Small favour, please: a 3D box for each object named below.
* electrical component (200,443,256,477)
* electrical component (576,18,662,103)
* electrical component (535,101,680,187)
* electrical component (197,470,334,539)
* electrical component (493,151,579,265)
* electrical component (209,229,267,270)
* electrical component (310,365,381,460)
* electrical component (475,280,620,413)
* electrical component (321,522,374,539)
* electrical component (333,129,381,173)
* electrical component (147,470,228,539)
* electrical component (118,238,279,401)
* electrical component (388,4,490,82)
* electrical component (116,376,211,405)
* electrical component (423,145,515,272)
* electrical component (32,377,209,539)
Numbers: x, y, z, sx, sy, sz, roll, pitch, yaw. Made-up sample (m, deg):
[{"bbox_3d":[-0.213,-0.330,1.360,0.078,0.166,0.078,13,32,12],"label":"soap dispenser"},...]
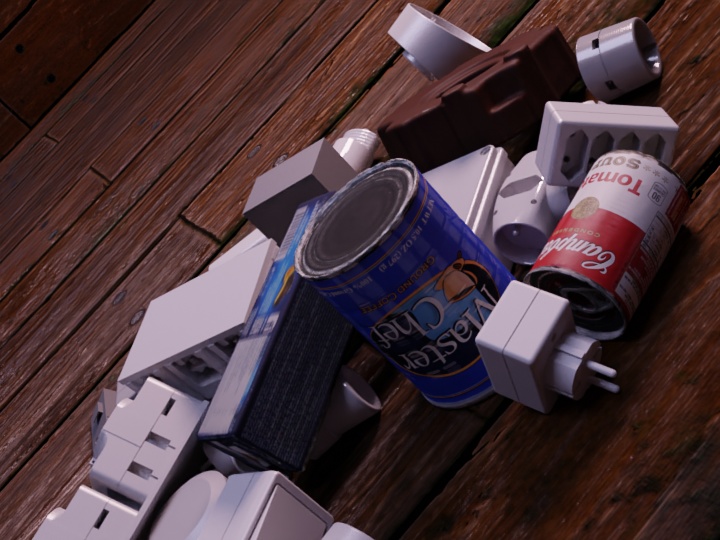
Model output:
[{"bbox_3d":[-0.096,0.136,0.840,0.079,0.043,0.077,-43,25,5],"label":"electrical component"},{"bbox_3d":[0.202,-0.164,0.835,0.047,0.055,0.055,-19,36,36],"label":"electrical component"},{"bbox_3d":[0.164,-0.093,0.743,0.083,0.047,0.075,2,29,-7],"label":"electrical component"},{"bbox_3d":[-0.062,0.177,0.709,0.061,0.061,0.096,-16,38,45],"label":"electrical component"},{"bbox_3d":[0.140,-0.049,0.767,0.079,0.043,0.077,-15,38,40],"label":"electrical component"},{"bbox_3d":[-0.107,0.000,1.058,0.077,0.043,0.079,-36,27,17],"label":"electrical component"},{"bbox_3d":[-0.022,0.106,0.781,0.065,0.044,0.044,-44,25,12],"label":"electrical component"},{"bbox_3d":[0.117,0.053,0.636,0.077,0.065,0.047,22,66,31],"label":"electrical component"},{"bbox_3d":[-0.008,0.182,0.632,0.055,0.055,0.047,-2,45,55],"label":"electrical component"},{"bbox_3d":[-0.010,-0.110,1.078,0.043,0.043,0.081,-11,41,49],"label":"electrical component"},{"bbox_3d":[-0.112,0.190,0.775,0.080,0.051,0.080,-34,28,21],"label":"electrical component"},{"bbox_3d":[-0.112,0.051,0.866,0.150,0.062,0.089,-25,35,35],"label":"electrical component"},{"bbox_3d":[0.078,-0.221,1.055,0.064,0.099,0.099,-47,25,11],"label":"electrical component"},{"bbox_3d":[-0.176,0.111,0.973,0.096,0.062,0.061,-40,26,11],"label":"electrical component"},{"bbox_3d":[0.068,-0.029,0.828,0.109,0.056,0.108,-21,35,41],"label":"electrical component"},{"bbox_3d":[-0.186,0.185,0.818,0.105,0.060,0.186,103,-167,-58],"label":"electrical component"}]
